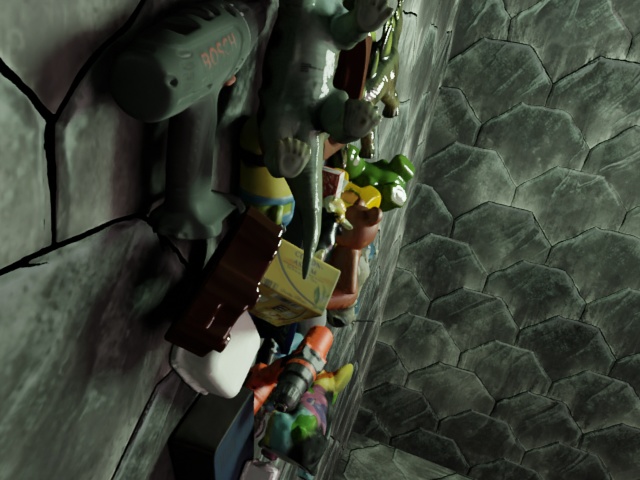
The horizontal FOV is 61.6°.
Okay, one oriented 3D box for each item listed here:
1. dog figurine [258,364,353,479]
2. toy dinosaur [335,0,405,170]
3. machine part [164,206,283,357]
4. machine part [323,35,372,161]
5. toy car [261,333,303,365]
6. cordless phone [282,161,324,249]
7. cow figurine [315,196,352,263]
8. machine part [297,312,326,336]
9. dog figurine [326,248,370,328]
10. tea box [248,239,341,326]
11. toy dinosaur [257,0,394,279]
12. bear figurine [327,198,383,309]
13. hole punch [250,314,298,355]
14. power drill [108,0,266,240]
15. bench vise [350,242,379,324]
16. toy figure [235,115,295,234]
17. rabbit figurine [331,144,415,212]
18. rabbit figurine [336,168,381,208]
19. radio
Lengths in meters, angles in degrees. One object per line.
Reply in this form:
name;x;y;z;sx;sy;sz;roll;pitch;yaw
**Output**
dog figurine;-0.016;0.291;0.948;0.191;0.109;0.219;97;18;-58
toy dinosaur;0.103;-0.322;1.040;0.198;0.105;0.471;81;24;-53
machine part;-0.106;0.048;0.605;0.179;0.056;0.179;-53;-167;18
machine part;0.002;-0.230;0.785;0.201;0.087;0.201;-48;153;-59
toy car;-0.054;0.241;1.081;0.161;0.103;0.109;35;71;-77
cordless phone;-0.036;-0.063;0.845;0.184;0.089;0.146;-49;152;-68
cow figurine;-0.003;-0.005;0.865;0.167;0.068;0.098;-57;-159;-14
machine part;-0.025;0.126;1.111;0.243;0.079;0.079;91;21;-51
dog figurine;0.055;0.114;1.148;0.172;0.121;0.190;-101;-176;-76
tea box;-0.057;0.062;0.723;0.170;0.098;0.068;-24;-141;62
toy dinosaur;-0.014;-0.176;0.590;0.192;0.131;0.404;-141;-115;-73
bear figurine;0.030;0.022;0.952;0.120;0.132;0.195;-134;-128;-61
hole punch;-0.072;0.122;0.911;0.116;0.092;0.142;-32;134;-75
power drill;-0.106;-0.116;0.514;0.232;0.086;0.207;-59;165;-59
bench vise;0.075;0.082;1.316;0.223;0.129;0.240;0;89;-68
toy figure;-0.069;-0.074;0.702;0.089;0.082;0.180;-44;151;-65
rabbit figurine;0.091;-0.144;1.137;0.159;0.170;0.121;-12;-131;58
rabbit figurine;0.033;-0.030;1.088;0.173;0.122;0.162;120;-5;-55
radio;-0.160;0.329;0.840;0.131;0.073;0.229;-59;162;-47
